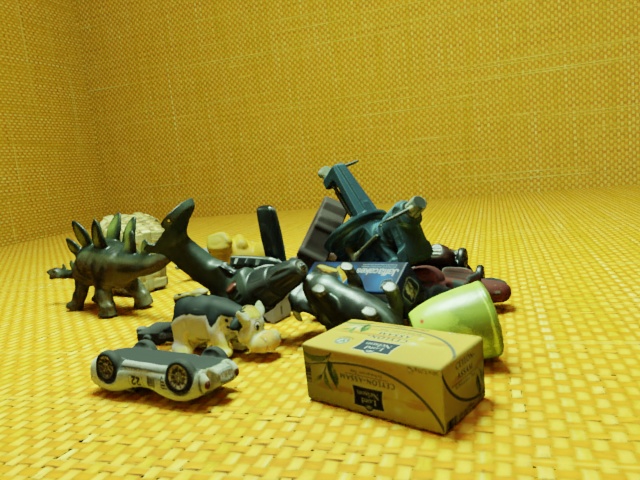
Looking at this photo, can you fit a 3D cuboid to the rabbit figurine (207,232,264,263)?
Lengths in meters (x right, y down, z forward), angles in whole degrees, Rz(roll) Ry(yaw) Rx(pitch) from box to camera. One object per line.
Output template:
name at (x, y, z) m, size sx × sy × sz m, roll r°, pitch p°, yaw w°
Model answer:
rabbit figurine at (-0.166, 0.044, 1.258) m, size 0.173 × 0.122 × 0.162 m, roll -9°, pitch -8°, yaw 5°

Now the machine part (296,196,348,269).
machine part at (-0.002, -0.003, 1.040) m, size 0.056 × 0.179 × 0.179 m, roll 26°, pitch 8°, yaw -3°

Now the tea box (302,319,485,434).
tea box at (0.076, 0.136, 0.570) m, size 0.170 × 0.068 × 0.098 m, roll 2°, pitch 11°, yaw 38°

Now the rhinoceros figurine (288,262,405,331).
rhinoceros figurine at (0.036, 0.094, 0.765) m, size 0.191 × 0.111 × 0.073 m, roll 16°, pitch 48°, yaw 36°

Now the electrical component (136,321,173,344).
electrical component at (-0.263, 0.151, 0.867) m, size 0.094 × 0.021 × 0.063 m, roll -3°, pitch 9°, yaw 17°

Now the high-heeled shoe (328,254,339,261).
high-heeled shoe at (0.037, 0.042, 1.213) m, size 0.145 × 0.086 × 0.249 m, roll -2°, pitch 15°, yaw 15°

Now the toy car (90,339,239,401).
toy car at (-0.192, 0.159, 0.654) m, size 0.202 × 0.056 × 0.073 m, roll 0°, pitch 3°, yaw 28°

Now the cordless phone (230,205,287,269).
cordless phone at (-0.129, 0.021, 1.110) m, size 0.147 × 0.184 × 0.089 m, roll 2°, pitch 15°, yaw 41°

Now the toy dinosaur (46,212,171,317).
toy dinosaur at (-0.414, 0.049, 1.071) m, size 0.472 × 0.198 × 0.105 m, roll -3°, pitch 11°, yaw 33°

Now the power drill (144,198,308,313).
power drill at (-0.150, 0.035, 0.813) m, size 0.232 × 0.207 × 0.086 m, roll -42°, pitch 11°, yaw 37°

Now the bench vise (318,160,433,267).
bench vise at (0.071, -0.040, 0.883) m, size 0.129 × 0.241 × 0.223 m, roll -18°, pitch -24°, yaw -28°

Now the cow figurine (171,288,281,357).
cow figurine at (-0.134, 0.115, 0.763) m, size 0.168 × 0.098 × 0.068 m, roll -4°, pitch 4°, yaw 22°

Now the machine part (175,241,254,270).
machine part at (-0.244, 0.050, 1.359) m, size 0.243 × 0.079 × 0.079 m, roll -10°, pitch 9°, yaw -23°

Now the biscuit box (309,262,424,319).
biscuit box at (0.060, 0.074, 0.835) m, size 0.203 × 0.059 × 0.063 m, roll -2°, pitch 45°, yaw 46°

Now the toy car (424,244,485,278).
toy car at (0.235, 0.044, 0.956) m, size 0.089 × 0.053 × 0.202 m, roll -4°, pitch -16°, yaw 30°

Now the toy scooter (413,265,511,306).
toy scooter at (0.198, 0.082, 0.828) m, size 0.184 × 0.075 × 0.135 m, roll 0°, pitch 5°, yaw 18°
